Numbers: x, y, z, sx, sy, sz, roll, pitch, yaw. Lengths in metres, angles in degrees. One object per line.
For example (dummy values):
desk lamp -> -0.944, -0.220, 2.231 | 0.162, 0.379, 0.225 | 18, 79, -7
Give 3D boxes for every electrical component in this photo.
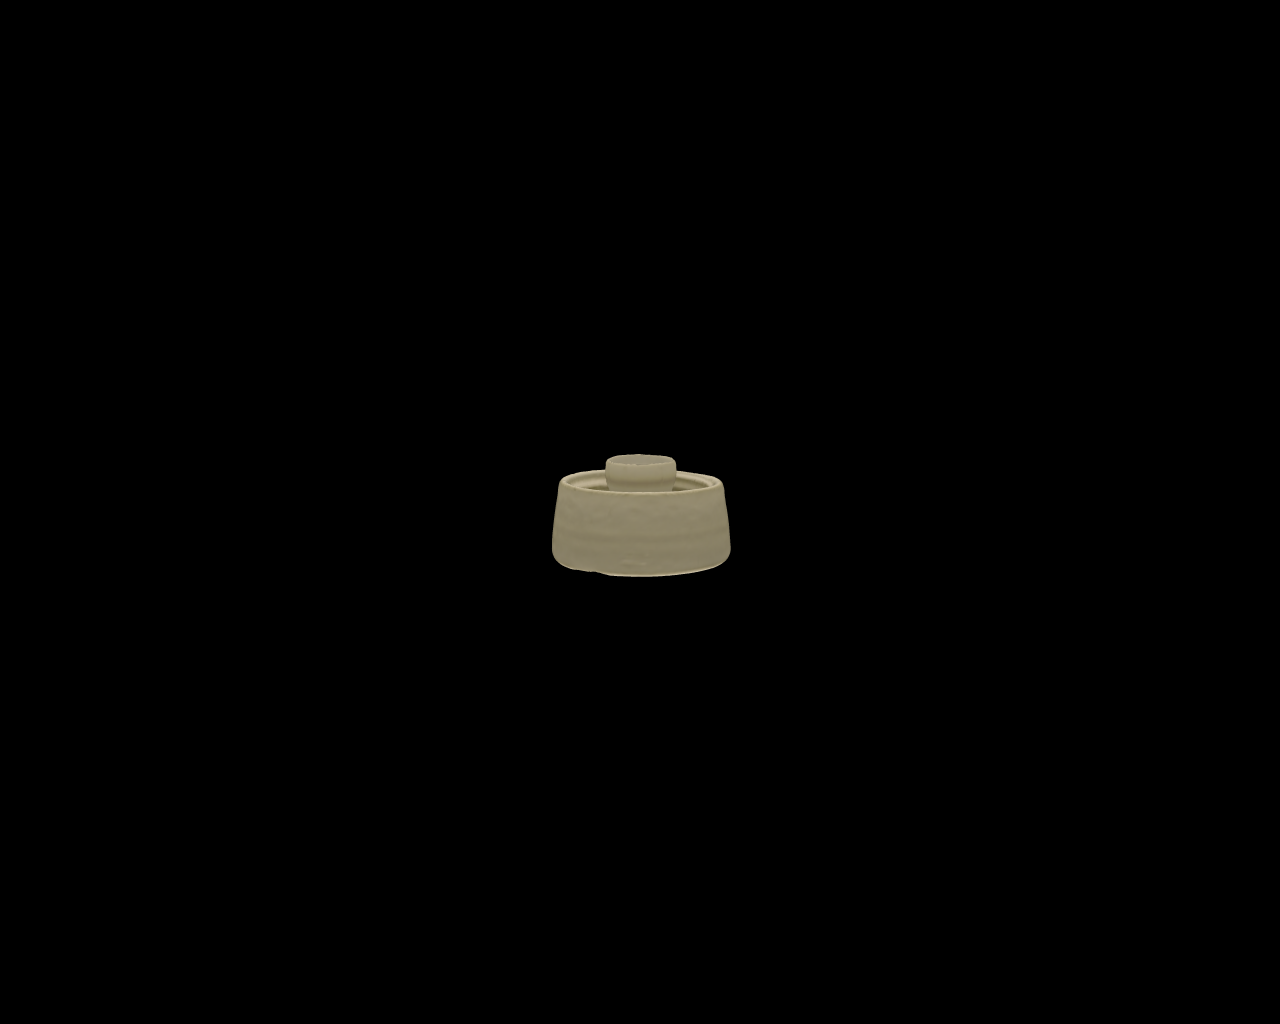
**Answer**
electrical component -> 0.001, -0.003, 0.650 | 0.108, 0.060, 0.108 | 0, 11, 0
